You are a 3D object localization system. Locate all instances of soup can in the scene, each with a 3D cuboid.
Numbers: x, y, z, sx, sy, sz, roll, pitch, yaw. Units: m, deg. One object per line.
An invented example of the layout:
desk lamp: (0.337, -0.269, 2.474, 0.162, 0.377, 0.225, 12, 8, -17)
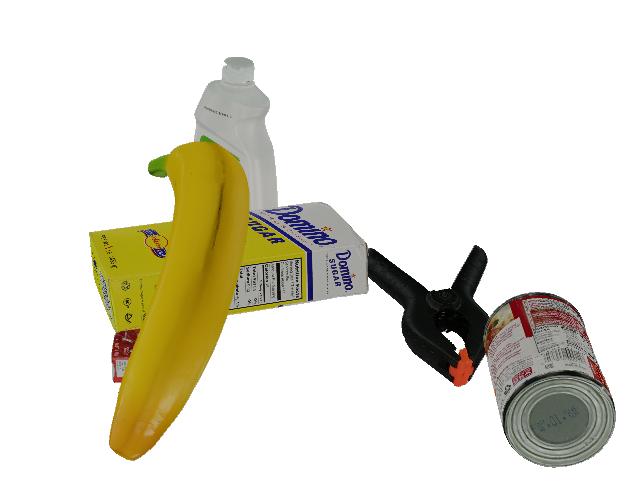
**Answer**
soup can: (0.142, 0.085, 0.669, 0.068, 0.068, 0.102, 0, 24, 2)

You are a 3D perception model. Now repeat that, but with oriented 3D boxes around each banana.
banana: (-0.063, 0.011, 0.512, 0.037, 0.197, 0.070, 27, -52, -23)

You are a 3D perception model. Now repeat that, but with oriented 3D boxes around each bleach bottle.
bleach bottle: (-0.083, -0.060, 1.083, 0.103, 0.251, 0.068, 18, 31, 21)

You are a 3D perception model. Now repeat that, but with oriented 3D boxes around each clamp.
clamp: (0.115, 0.058, 0.947, 0.120, 0.039, 0.171, -12, 42, -12)

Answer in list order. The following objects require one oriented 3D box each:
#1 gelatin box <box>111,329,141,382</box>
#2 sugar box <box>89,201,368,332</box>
gelatin box: (-0.143, 0.087, 0.933, 0.073, 0.030, 0.089, -2, 29, -6)
sugar box: (-0.064, 0.014, 0.737, 0.176, 0.048, 0.093, -11, 24, -16)
